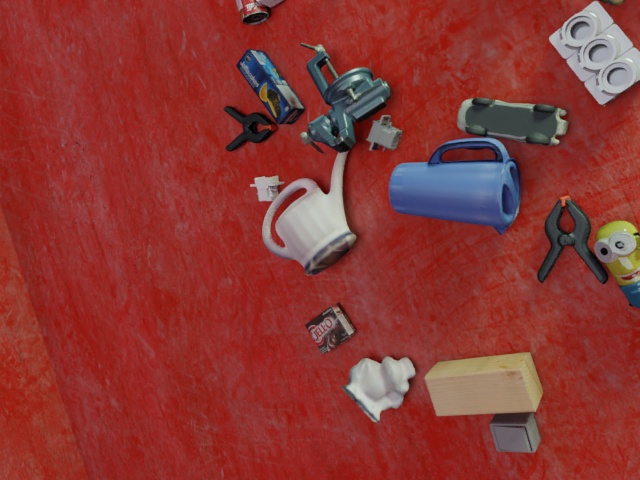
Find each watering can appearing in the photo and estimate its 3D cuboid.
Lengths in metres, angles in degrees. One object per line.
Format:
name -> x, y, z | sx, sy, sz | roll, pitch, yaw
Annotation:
watering can -> 0.004, -0.062, 1.227 | 0.343, 0.104, 0.226 | -42, 75, 23

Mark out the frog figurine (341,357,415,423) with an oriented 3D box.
frog figurine -> 0.147, 0.331, 1.218 | 0.160, 0.120, 0.139 | -44, 62, -5

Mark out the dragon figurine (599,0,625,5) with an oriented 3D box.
dragon figurine -> 0.393, -0.593, 0.870 | 0.413, 0.123, 0.239 | 37, 109, 13
